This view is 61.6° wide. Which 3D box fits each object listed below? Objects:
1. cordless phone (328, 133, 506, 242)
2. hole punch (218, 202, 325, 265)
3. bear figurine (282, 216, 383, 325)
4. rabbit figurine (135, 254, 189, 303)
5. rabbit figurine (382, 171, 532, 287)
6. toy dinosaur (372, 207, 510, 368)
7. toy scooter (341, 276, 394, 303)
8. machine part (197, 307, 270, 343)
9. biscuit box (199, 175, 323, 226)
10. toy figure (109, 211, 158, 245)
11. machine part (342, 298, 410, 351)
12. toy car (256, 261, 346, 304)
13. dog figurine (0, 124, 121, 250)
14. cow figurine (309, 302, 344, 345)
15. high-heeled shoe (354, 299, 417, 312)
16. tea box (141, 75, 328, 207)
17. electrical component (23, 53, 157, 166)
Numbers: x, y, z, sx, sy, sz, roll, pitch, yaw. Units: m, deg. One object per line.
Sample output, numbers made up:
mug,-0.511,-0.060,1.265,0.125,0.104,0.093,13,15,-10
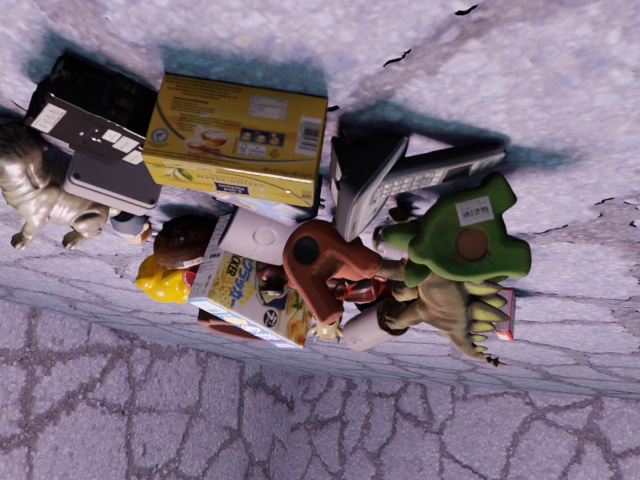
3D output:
cordless phone,0.104,-0.067,0.608,0.184,0.089,0.146,-10,161,-4
hole punch,-0.080,-0.026,0.778,0.142,0.092,0.116,20,155,-19
bear figurine,0.028,0.034,0.754,0.132,0.120,0.195,43,-171,20
rabbit figurine,-0.260,0.042,1.033,0.173,0.122,0.162,-19,165,13
rabbit figurine,0.168,0.002,0.662,0.159,0.121,0.170,-25,180,11
toy dinosaur,0.207,0.094,0.884,0.199,0.105,0.470,-4,142,25
toy scooter,0.067,0.080,1.032,0.184,0.075,0.135,7,162,-3
machine part,-0.132,0.149,1.081,0.202,0.087,0.201,9,161,5
biscuit box,-0.093,-0.080,0.661,0.202,0.063,0.059,21,157,-33
toy figure,-0.330,-0.026,0.942,0.064,0.058,0.154,47,164,8
machine part,0.110,0.174,1.087,0.079,0.079,0.243,15,155,-17
toy car,-0.022,0.060,0.907,0.202,0.089,0.053,19,157,-40
dog figurine,-0.369,-0.082,0.754,0.172,0.121,0.190,-18,157,-33
cow figurine,0.016,0.155,1.191,0.086,0.127,0.194,8,159,13
high-heeled shoe,0.183,0.108,1.116,0.249,0.086,0.145,-30,109,36
tea box,-0.082,-0.100,0.548,0.170,0.098,0.068,10,160,2
electrical component,-0.237,-0.132,0.586,0.134,0.058,0.115,24,158,-37
